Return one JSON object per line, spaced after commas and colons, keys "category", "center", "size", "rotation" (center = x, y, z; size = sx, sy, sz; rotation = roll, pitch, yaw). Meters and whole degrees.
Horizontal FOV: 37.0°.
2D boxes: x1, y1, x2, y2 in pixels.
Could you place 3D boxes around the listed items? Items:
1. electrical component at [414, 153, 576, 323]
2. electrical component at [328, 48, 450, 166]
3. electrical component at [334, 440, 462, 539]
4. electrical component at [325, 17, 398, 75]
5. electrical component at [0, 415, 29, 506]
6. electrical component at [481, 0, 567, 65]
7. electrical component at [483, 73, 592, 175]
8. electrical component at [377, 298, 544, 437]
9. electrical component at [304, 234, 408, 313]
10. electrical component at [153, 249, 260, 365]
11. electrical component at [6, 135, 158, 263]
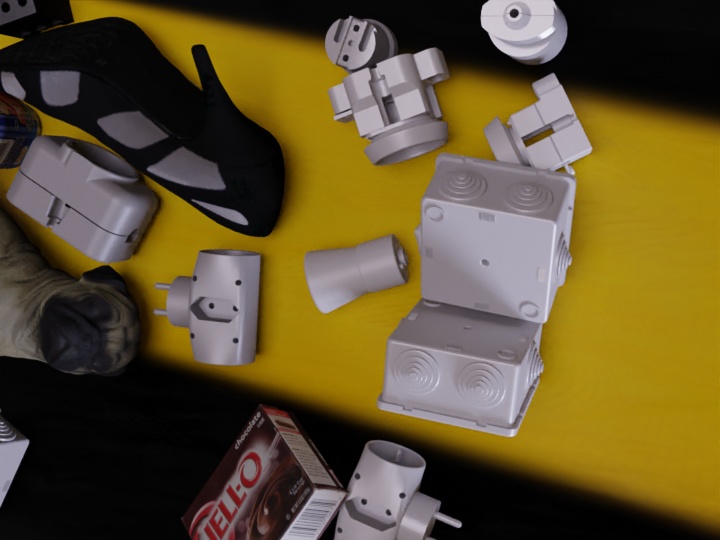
{"category": "electrical component", "center": [0.084, -0.018, 0.675], "size": [0.100, 0.048, 0.099], "rotation": [12, 133, 16]}
{"category": "electrical component", "center": [0.024, -0.103, 0.704], "size": [0.078, 0.058, 0.057], "rotation": [-19, 86, 18]}
{"category": "electrical component", "center": [0.029, 0.167, 0.732], "size": [0.079, 0.043, 0.077], "rotation": [20, 100, 15]}
{"category": "electrical component", "center": [0.000, -0.148, 0.713], "size": [0.040, 0.046, 0.040], "rotation": [1, 95, 17]}
{"category": "electrical component", "center": [-0.307, 0.154, 0.808], "size": [0.048, 0.100, 0.099], "rotation": [33, 104, 25]}
{"category": "electrical component", "center": [0.102, -0.152, 0.663], "size": [0.043, 0.081, 0.043], "rotation": [1, 95, 17]}
{"category": "electrical component", "center": [0.112, -0.083, 0.685], "size": [0.055, 0.048, 0.066], "rotation": [-26, 87, 10]}
{"category": "electrical component", "center": [0.066, 0.058, 0.684], "size": [0.100, 0.100, 0.048], "rotation": [10, 110, 16]}
{"category": "electrical component", "center": [0.000, 0.000, 0.729], "size": [0.065, 0.044, 0.044], "rotation": [-16, 90, 13]}
{"category": "electrical component", "center": [-0.111, 0.024, 0.763], "size": [0.079, 0.043, 0.077], "rotation": [5, 96, 17]}
{"category": "electrical component", "center": [-0.198, -0.055, 0.778], "size": [0.095, 0.054, 0.059], "rotation": [33, 103, 12]}
